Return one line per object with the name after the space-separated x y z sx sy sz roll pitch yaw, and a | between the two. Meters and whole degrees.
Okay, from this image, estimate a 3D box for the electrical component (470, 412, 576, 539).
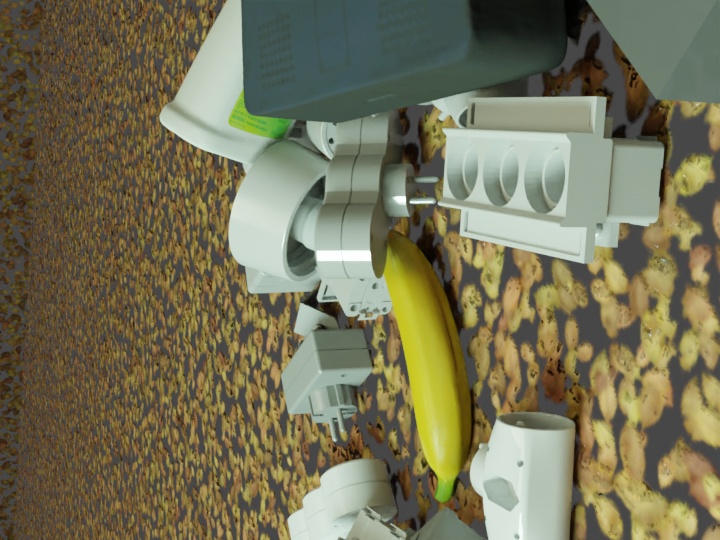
0.089 0.119 0.616 0.079 0.043 0.077 -166 77 -65 | electrical component

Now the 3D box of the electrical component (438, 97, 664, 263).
0.099 -0.051 0.568 0.121 0.063 0.078 -161 72 -65 | electrical component

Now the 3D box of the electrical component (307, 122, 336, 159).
-0.011 -0.109 0.825 0.047 0.055 0.055 -141 54 -64 | electrical component

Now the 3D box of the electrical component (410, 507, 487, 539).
0.062 0.197 0.623 0.096 0.061 0.061 36 140 4 | electrical component

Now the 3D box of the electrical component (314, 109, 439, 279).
0.018 -0.055 0.746 0.052 0.074 0.138 70 -156 -52 | electrical component

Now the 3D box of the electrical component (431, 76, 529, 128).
0.066 -0.121 0.663 0.079 0.044 0.077 136 129 -59 | electrical component

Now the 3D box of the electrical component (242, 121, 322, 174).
-0.063 -0.125 0.931 0.096 0.062 0.061 127 137 -54 | electrical component

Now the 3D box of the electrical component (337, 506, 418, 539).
0.026 0.210 0.726 0.063 0.079 0.121 -62 23 -7 | electrical component

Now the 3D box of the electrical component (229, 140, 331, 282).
-0.047 -0.042 0.852 0.060 0.108 0.108 24 118 23 | electrical component

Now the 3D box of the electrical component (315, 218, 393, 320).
0.000 0.000 0.817 0.063 0.042 0.081 -118 35 -43 | electrical component

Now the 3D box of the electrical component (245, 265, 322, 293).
-0.070 -0.031 0.946 0.061 0.062 0.096 131 134 -62 | electrical component

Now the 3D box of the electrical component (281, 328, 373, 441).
-0.024 0.099 0.866 0.083 0.047 0.075 125 138 -52 | electrical component

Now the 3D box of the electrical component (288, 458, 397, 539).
-0.012 0.207 0.835 0.138 0.052 0.073 122 141 -51 | electrical component

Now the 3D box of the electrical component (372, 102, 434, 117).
0.024 -0.152 0.736 0.062 0.061 0.096 -140 54 -60 | electrical component
